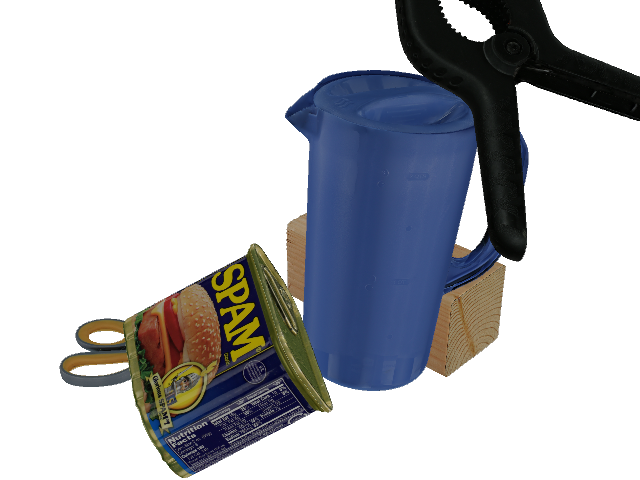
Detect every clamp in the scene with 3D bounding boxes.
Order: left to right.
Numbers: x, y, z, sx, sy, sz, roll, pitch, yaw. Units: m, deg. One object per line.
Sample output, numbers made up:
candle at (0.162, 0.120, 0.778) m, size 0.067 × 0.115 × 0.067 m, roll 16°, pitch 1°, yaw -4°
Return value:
clamp at (0.106, -0.097, 0.633) m, size 0.164 × 0.210 × 0.036 m, roll -40°, pitch -10°, yaw -23°

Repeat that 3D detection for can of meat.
can of meat at (-0.051, 0.062, 0.554) m, size 0.084 × 0.057 × 0.102 m, roll -28°, pitch 39°, yaw 5°

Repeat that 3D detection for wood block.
wood block at (0.070, 0.040, 1.066) m, size 0.206 × 0.091 × 0.090 m, roll 26°, pitch 40°, yaw 35°

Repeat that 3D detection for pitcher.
pitcher at (0.059, -0.004, 0.853) m, size 0.149 × 0.243 × 0.144 m, roll 27°, pitch 35°, yaw 35°

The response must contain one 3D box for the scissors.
scissors at (-0.135, 0.093, 0.967) m, size 0.201 × 0.016 × 0.096 m, roll -8°, pitch 33°, yaw -17°
